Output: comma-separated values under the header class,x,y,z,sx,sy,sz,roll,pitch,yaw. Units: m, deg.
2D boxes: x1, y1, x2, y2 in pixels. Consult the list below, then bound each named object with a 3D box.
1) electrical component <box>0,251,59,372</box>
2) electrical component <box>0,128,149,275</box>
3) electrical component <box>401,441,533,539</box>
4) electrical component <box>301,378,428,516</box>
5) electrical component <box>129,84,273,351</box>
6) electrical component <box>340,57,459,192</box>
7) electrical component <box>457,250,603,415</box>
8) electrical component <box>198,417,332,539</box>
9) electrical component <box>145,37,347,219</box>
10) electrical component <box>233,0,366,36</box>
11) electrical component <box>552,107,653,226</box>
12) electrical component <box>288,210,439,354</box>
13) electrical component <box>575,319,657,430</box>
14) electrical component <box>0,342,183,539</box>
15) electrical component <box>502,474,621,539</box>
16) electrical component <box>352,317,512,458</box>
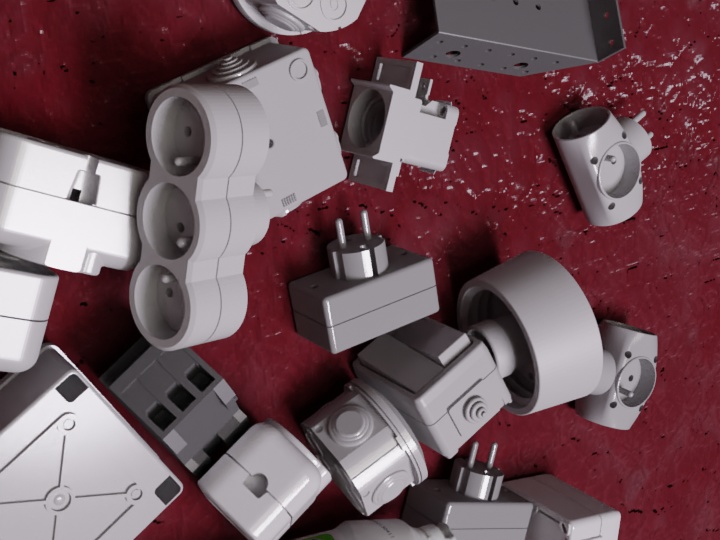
class,x,y,z,sx,sy,sz,roll,pitch,yaw
electrical component,-0.210,0.019,0.546,0.095,0.054,0.059,13,96,-35
electrical component,-0.157,-0.034,0.566,0.095,0.054,0.059,15,94,-35
electrical component,0.082,0.161,0.783,0.083,0.047,0.075,9,98,-35
electrical component,0.003,0.115,0.699,0.051,0.080,0.080,-35,119,-16
electrical component,-0.073,-0.029,0.568,0.074,0.052,0.138,-11,116,-50
electrical component,0.026,-0.090,0.680,0.064,0.042,0.081,9,98,-37
electrical component,0.108,0.047,0.734,0.060,0.108,0.108,-20,113,-21
electrical component,-0.057,0.130,0.652,0.054,0.095,0.059,42,74,9
electrical component,-0.063,-0.076,0.620,0.100,0.048,0.099,-30,119,-23
electrical component,-0.033,-0.174,0.613,0.080,0.051,0.080,-10,108,-31
electrical component,0.186,-0.086,0.785,0.079,0.044,0.077,-40,121,-19
electrical component,0.000,0.000,0.684,0.083,0.047,0.075,-20,113,-28
electrical component,0.186,0.079,0.830,0.079,0.044,0.077,11,97,-35
electrical component,-0.174,0.117,0.595,0.109,0.056,0.108,-44,122,-16
electrical component,0.154,0.201,0.810,0.061,0.096,0.061,-3,104,-33
electrical component,0.049,0.073,0.706,0.062,0.096,0.061,-39,121,-18
